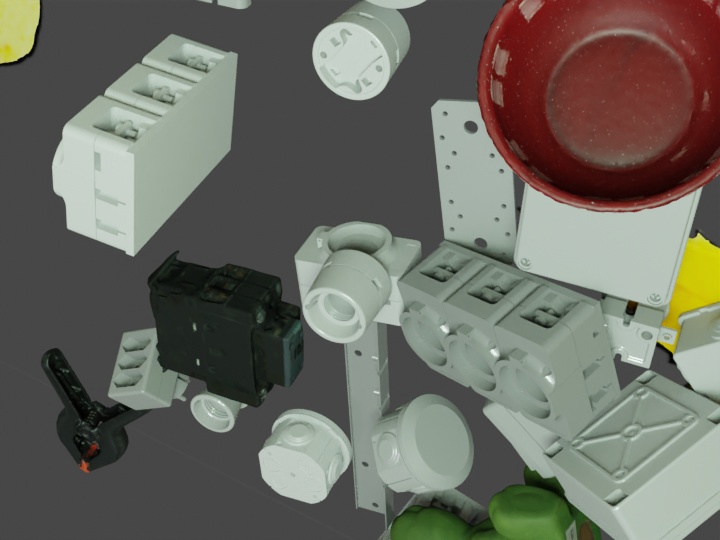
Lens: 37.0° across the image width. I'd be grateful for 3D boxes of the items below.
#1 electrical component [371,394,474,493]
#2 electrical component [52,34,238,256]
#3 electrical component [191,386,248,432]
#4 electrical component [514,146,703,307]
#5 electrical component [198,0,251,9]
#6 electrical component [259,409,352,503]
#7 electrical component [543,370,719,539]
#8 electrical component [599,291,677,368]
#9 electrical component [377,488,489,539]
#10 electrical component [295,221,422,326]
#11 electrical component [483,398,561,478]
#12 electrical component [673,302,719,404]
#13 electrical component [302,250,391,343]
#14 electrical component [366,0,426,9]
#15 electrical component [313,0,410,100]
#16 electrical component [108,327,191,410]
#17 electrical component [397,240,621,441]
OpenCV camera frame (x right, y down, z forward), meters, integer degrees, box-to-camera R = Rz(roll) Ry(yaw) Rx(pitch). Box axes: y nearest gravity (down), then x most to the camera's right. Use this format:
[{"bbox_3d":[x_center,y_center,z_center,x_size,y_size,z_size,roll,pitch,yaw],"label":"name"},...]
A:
[{"bbox_3d":[0.053,0.149,0.908,0.080,0.080,0.051,48,138,-13],"label":"electrical component"},{"bbox_3d":[-0.152,-0.095,0.776,0.062,0.150,0.089,20,132,11],"label":"electrical component"},{"bbox_3d":[-0.124,0.115,0.991,0.045,0.055,0.045,14,130,18],"label":"electrical component"},{"bbox_3d":[0.166,-0.043,0.713,0.109,0.056,0.108,16,131,16],"label":"electrical component"},{"bbox_3d":[-0.108,-0.219,0.724,0.089,0.050,0.055,16,131,16],"label":"electrical component"},{"bbox_3d":[-0.052,0.173,1.002,0.080,0.051,0.080,14,130,18],"label":"electrical component"},{"bbox_3d":[0.203,0.134,0.755,0.056,0.109,0.109,56,172,-19],"label":"electrical component"},{"bbox_3d":[0.191,0.033,0.760,0.066,0.055,0.048,16,131,17],"label":"electrical component"},{"bbox_3d":[0.064,0.290,1.025,0.105,0.060,0.186,32,133,2],"label":"electrical component"},{"bbox_3d":[0.000,0.000,0.839,0.089,0.050,0.055,10,129,21],"label":"electrical component"},{"bbox_3d":[0.140,0.106,0.840,0.096,0.061,0.061,48,132,-12],"label":"electrical component"},{"bbox_3d":[0.277,0.066,0.746,0.100,0.048,0.099,-23,112,39],"label":"electrical component"},{"bbox_3d":[-0.011,0.021,0.791,0.055,0.047,0.055,13,129,17],"label":"electrical component"},{"bbox_3d":[0.025,-0.207,0.663,0.080,0.051,0.080,14,130,18],"label":"electrical component"},{"bbox_3d":[0.003,-0.149,0.722,0.055,0.047,0.055,14,130,18],"label":"electrical component"},{"bbox_3d":[-0.188,0.100,1.012,0.047,0.065,0.077,-10,149,33],"label":"electrical component"},{"bbox_3d":[0.101,0.050,0.770,0.150,0.062,0.089,25,145,46],"label":"electrical component"}]
